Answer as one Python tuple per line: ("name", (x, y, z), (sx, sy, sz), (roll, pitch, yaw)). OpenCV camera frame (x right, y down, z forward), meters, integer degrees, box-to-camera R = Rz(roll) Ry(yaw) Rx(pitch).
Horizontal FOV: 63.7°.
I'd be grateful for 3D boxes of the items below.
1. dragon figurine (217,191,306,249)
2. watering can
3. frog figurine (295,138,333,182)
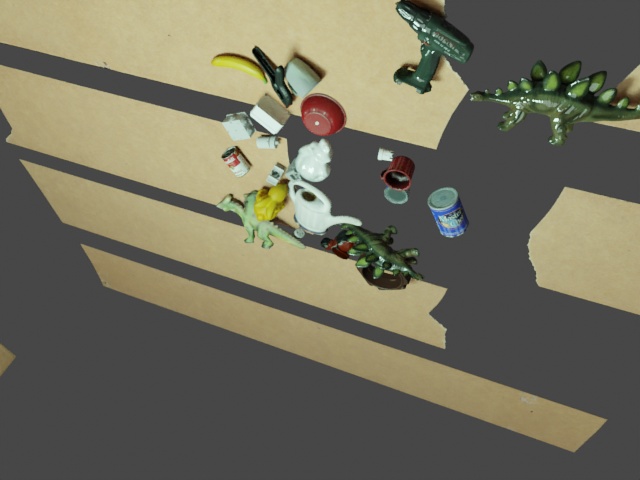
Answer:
("dragon figurine", (-0.249, -0.097, 2.180), (0.411, 0.125, 0.237), (12, 134, 19))
("watering can", (0.006, -0.099, 1.974), (0.351, 0.105, 0.219), (36, 148, 20))
("frog figurine", (-0.010, -0.275, 1.778), (0.137, 0.124, 0.158), (55, 152, -7))
